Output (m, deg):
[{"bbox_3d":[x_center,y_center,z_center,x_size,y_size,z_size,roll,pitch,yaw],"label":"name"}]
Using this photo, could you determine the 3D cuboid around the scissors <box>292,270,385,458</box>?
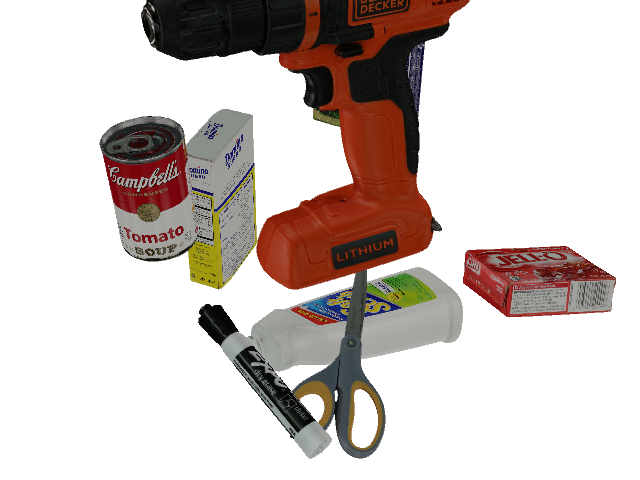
[{"bbox_3d":[0.009,0.103,0.955,0.096,0.202,0.016,-4,-37,-7],"label":"scissors"}]

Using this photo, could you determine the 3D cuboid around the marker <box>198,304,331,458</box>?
[{"bbox_3d":[-0.038,0.086,0.677,0.121,0.020,0.020,48,20,20],"label":"marker"}]

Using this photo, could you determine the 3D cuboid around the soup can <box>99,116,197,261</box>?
[{"bbox_3d":[-0.140,-0.042,0.883,0.068,0.102,0.068,-3,37,2],"label":"soup can"}]

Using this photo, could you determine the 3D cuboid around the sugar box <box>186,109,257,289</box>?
[{"bbox_3d":[-0.107,-0.043,1.137,0.048,0.176,0.093,15,42,19],"label":"sugar box"}]

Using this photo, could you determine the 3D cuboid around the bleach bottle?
[{"bbox_3d":[0.027,0.098,1.182,0.250,0.068,0.103,-14,32,-26],"label":"bleach bottle"}]

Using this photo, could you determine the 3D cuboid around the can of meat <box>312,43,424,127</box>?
[{"bbox_3d":[0.035,-0.126,0.789,0.057,0.084,0.102,-2,14,-26],"label":"can of meat"}]

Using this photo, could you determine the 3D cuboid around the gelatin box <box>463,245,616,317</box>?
[{"bbox_3d":[0.160,0.029,0.790,0.089,0.030,0.073,-2,19,-17],"label":"gelatin box"}]

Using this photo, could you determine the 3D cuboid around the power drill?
[{"bbox_3d":[-0.001,-0.068,0.582,0.184,0.188,0.057,-15,35,-21],"label":"power drill"}]
